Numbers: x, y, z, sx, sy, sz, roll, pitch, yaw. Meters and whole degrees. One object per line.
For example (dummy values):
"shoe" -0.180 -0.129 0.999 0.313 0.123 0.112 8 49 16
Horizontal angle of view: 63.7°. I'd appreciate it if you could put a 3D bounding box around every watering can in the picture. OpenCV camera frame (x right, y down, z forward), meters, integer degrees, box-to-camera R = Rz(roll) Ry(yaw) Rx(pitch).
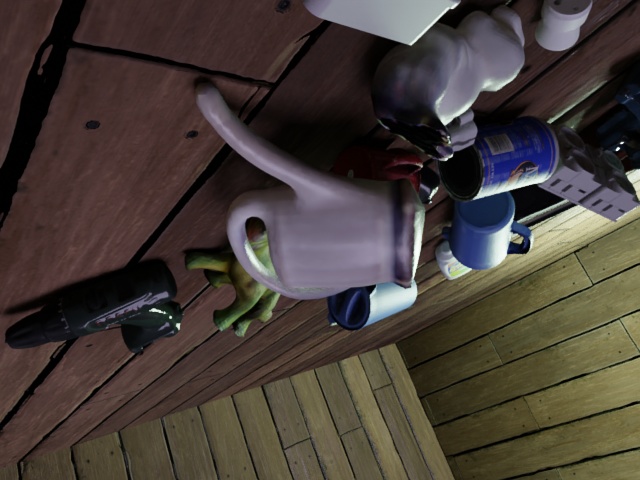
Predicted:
"watering can" 0.002 -0.028 0.558 0.224 0.106 0.339 -3 143 5

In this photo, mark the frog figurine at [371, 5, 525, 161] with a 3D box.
"frog figurine" 0.127 -0.171 0.506 0.136 0.124 0.159 30 89 -56

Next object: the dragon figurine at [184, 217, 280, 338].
"dragon figurine" -0.062 0.041 0.837 0.242 0.124 0.405 -32 162 2
